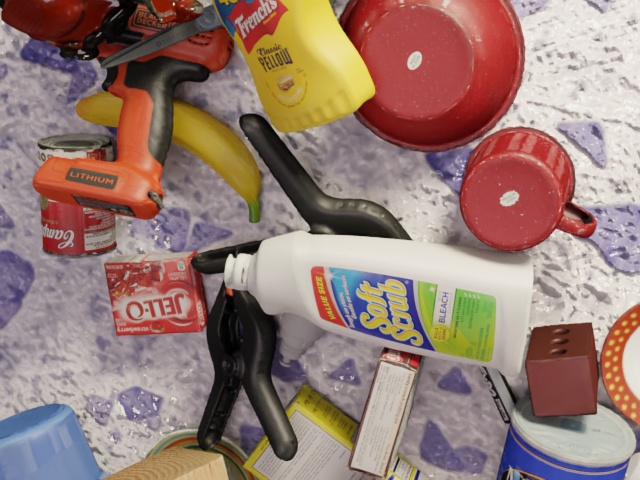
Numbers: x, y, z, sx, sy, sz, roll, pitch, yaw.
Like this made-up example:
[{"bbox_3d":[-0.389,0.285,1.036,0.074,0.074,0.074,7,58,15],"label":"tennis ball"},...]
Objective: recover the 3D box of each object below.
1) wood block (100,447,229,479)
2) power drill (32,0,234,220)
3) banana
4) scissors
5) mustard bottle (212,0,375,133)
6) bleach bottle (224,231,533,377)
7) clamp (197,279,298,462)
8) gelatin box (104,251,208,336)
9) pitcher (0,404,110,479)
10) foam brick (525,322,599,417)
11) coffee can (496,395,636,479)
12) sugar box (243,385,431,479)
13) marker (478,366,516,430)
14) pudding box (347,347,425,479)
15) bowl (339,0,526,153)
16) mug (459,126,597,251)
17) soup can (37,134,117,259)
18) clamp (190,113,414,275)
[{"bbox_3d":[-0.124,0.308,0.987,0.090,0.090,0.206,-5,101,49],"label":"wood block"},{"bbox_3d":[-0.180,-0.121,0.901,0.184,0.057,0.187,12,79,6],"label":"power drill"},{"bbox_3d":[-0.126,-0.090,0.948,0.198,0.037,0.070,33,110,5],"label":"banana"},{"bbox_3d":[-0.088,-0.203,0.879,0.201,0.016,0.096,-9,91,-5],"label":"scissors"},{"bbox_3d":[-0.036,-0.181,0.830,0.096,0.058,0.191,-8,115,46],"label":"mustard bottle"},{"bbox_3d":[0.046,0.047,0.888,0.251,0.068,0.102,6,120,8],"label":"bleach bottle"},{"bbox_3d":[-0.064,0.119,0.967,0.120,0.039,0.171,7,99,36],"label":"clamp"},{"bbox_3d":[-0.153,0.051,1.000,0.089,0.030,0.073,-3,105,17],"label":"gelatin box"},{"bbox_3d":[-0.244,0.287,1.050,0.145,0.149,0.243,-9,102,51],"label":"pitcher"},{"bbox_3d":[0.203,0.108,0.890,0.053,0.078,0.051,-6,105,17],"label":"foam brick"},{"bbox_3d":[0.199,0.215,0.904,0.103,0.102,0.140,14,112,12],"label":"coffee can"},{"bbox_3d":[0.027,0.224,0.992,0.176,0.048,0.093,36,113,0],"label":"sugar box"},{"bbox_3d":[0.152,0.118,0.938,0.020,0.020,0.121,-23,98,20],"label":"marker"},{"bbox_3d":[0.061,0.138,0.932,0.039,0.090,0.113,16,110,10],"label":"pudding box"},{"bbox_3d":[0.083,-0.146,0.863,0.162,0.055,0.162,4,106,15],"label":"bowl"},{"bbox_3d":[0.167,-0.033,0.857,0.117,0.081,0.093,30,111,6],"label":"mug"},{"bbox_3d":[-0.221,-0.041,0.973,0.068,0.068,0.102,6,107,14],"label":"soup can"},{"bbox_3d":[-0.006,0.001,0.930,0.210,0.036,0.165,28,123,-4],"label":"clamp"}]
